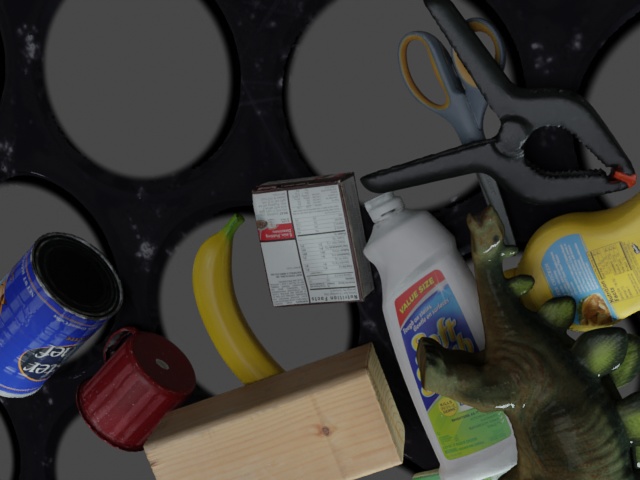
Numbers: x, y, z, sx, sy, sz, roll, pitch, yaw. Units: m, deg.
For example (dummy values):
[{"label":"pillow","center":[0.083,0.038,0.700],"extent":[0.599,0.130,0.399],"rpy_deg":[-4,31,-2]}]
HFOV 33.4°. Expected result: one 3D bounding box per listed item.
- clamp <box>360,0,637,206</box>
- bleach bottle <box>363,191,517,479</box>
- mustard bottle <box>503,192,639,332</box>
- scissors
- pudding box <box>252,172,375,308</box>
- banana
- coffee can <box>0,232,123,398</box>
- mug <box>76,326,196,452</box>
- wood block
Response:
[{"label":"clamp","center":[0.142,-0.076,0.841],"extent":[0.210,0.036,0.165],"rpy_deg":[27,110,3]},{"label":"bleach bottle","center":[0.099,0.078,0.908],"extent":[0.103,0.068,0.251],"rpy_deg":[-25,92,25]},{"label":"mustard bottle","center":[0.219,0.021,0.841],"extent":[0.192,0.058,0.096],"rpy_deg":[-21,106,26]},{"label":"scissors","center":[0.138,-0.092,0.866],"extent":[0.096,0.016,0.202],"rpy_deg":[-34,91,27]},{"label":"pudding box","center":[-0.006,0.001,0.943],"extent":[0.090,0.039,0.113],"rpy_deg":[-5,105,23]},{"label":"banana","center":[-0.074,0.077,0.994],"extent":[0.070,0.037,0.198],"rpy_deg":[-15,99,26]},{"label":"coffee can","center":[-0.274,0.074,1.041],"extent":[0.140,0.102,0.103],"rpy_deg":[-42,87,27]},{"label":"mug","center":[-0.178,0.134,1.035],"extent":[0.082,0.093,0.117],"rpy_deg":[-46,49,22]},{"label":"wood block","center":[-0.037,0.175,0.945],"extent":[0.206,0.090,0.091],"rpy_deg":[-20,98,9]}]
